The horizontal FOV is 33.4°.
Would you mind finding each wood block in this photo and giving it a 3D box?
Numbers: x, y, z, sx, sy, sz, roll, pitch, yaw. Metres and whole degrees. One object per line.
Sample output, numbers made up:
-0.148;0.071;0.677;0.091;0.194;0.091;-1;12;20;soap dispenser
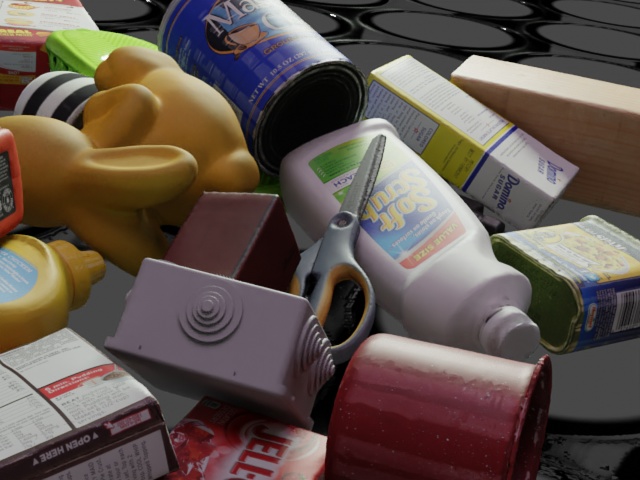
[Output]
0.216;-0.091;0.929;0.206;0.091;0.090;15;25;16;wood block

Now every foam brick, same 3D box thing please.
-0.052;0.017;0.607;0.051;0.053;0.078;3;44;24;foam brick

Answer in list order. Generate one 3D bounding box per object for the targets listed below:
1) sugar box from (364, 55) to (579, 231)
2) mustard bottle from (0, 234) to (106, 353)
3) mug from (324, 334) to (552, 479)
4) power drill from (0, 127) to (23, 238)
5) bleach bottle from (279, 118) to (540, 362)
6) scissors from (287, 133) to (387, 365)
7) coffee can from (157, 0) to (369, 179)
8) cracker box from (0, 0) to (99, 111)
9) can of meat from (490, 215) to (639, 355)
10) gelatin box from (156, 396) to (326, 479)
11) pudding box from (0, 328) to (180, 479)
0.118;-0.080;0.865;0.176;0.048;0.093;38;31;9;sugar box
-0.190;0.037;0.553;0.096;0.058;0.191;18;25;35;mustard bottle
0.056;0.091;0.485;0.082;0.093;0.117;11;-7;20;mug
-0.264;-0.020;0.547;0.188;0.057;0.184;2;20;10;power drill
0.065;0.001;0.697;0.102;0.068;0.251;-22;34;-17;bleach bottle
-0.004;0.001;0.663;0.096;0.016;0.201;-8;40;9;scissors
-0.045;-0.127;0.809;0.102;0.103;0.140;-12;46;-38;coffee can
-0.299;-0.184;1.014;0.164;0.072;0.214;-1;24;-22;cracker box
0.164;0.028;0.685;0.083;0.057;0.102;-8;27;-27;can of meat
-0.039;0.109;0.471;0.073;0.030;0.089;16;25;18;gelatin box
-0.126;0.082;0.458;0.089;0.039;0.114;-21;21;-28;pudding box
